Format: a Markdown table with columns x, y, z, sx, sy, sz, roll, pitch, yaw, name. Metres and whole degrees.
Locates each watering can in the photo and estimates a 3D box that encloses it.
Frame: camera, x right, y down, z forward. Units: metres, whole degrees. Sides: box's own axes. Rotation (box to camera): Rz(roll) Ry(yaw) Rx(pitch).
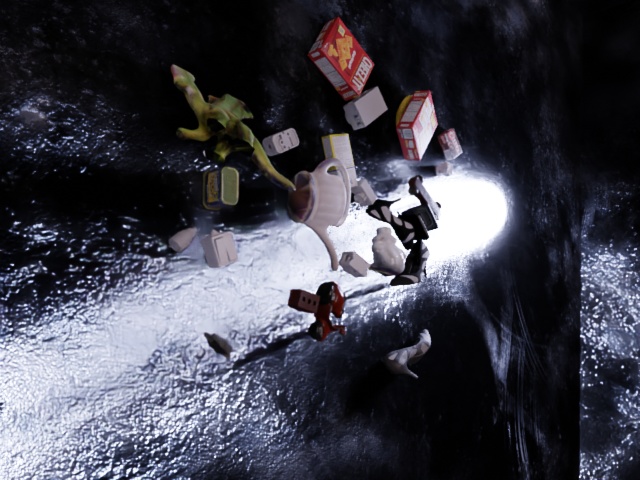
| x | y | z | sx | sy | sz | roll | pitch | yaw | name |
| --- | --- | --- | --- | --- | --- | --- | --- | --- | --- |
| 0.005 | -0.078 | 1.547 | 0.224 | 0.104 | 0.348 | 5 | 91 | -42 | watering can |

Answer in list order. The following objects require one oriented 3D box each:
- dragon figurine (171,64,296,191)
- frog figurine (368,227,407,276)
| x | y | z | sx | sy | sz | roll | pitch | yaw | name |
| --- | --- | --- | --- | --- | --- | --- | --- | --- | --- |
| -0.218 | -0.298 | 1.327 | 0.406 | 0.120 | 0.249 | 34 | 38 | -24 | dragon figurine |
| 0.231 | 0.037 | 1.731 | 0.137 | 0.122 | 0.160 | 18 | 83 | -21 | frog figurine |
